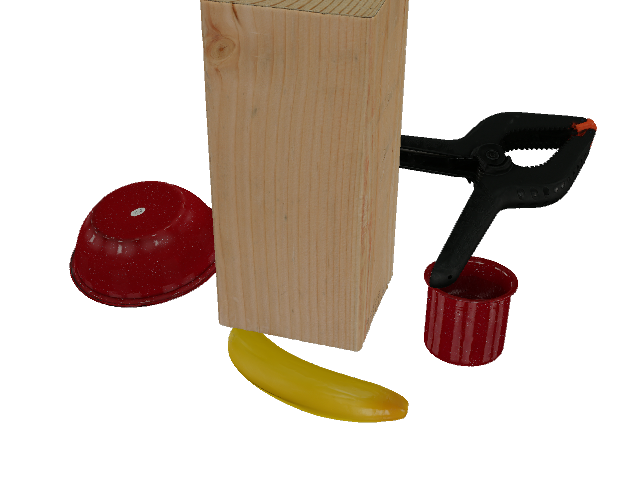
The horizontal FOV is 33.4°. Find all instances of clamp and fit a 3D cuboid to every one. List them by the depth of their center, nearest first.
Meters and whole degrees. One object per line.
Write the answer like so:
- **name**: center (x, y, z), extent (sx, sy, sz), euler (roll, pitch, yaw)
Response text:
- **clamp**: center (0.133, -0.047, 0.839), extent (0.209, 0.165, 0.036), euler (-14, -37, -15)

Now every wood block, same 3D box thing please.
- **wood block**: center (-0.006, -0.050, 0.604), extent (0.091, 0.206, 0.090), euler (10, 35, 14)

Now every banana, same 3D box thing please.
- **banana**: center (-0.018, 0.103, 0.851), extent (0.069, 0.037, 0.198), euler (-24, 32, -31)

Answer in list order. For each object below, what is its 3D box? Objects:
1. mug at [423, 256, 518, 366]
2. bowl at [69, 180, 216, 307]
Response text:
- **mug**: center (0.145, 0.067, 1.081), extent (0.093, 0.081, 0.117), euler (-3, 28, -10)
- **bowl**: center (-0.171, -0.009, 1.034), extent (0.162, 0.055, 0.162), euler (-6, 40, 5)
